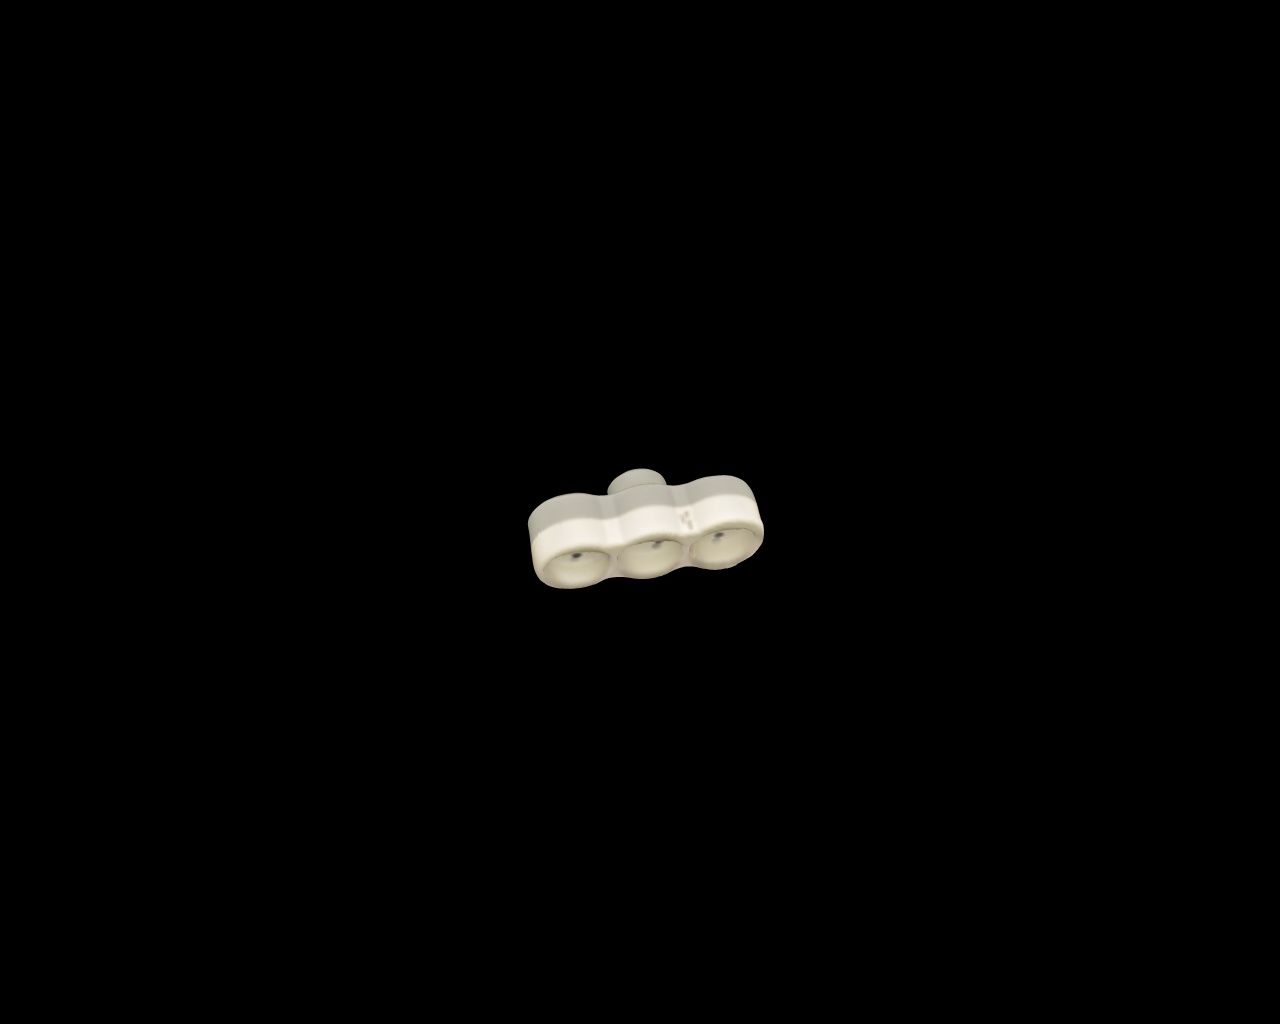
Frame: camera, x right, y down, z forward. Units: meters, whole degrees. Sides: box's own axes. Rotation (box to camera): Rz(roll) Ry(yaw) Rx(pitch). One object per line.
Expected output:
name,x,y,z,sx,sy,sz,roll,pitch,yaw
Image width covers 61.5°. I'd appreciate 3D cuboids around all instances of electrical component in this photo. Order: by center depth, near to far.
electrical component,0.001,-0.003,0.650,0.138,0.074,0.052,-8,-33,-5
